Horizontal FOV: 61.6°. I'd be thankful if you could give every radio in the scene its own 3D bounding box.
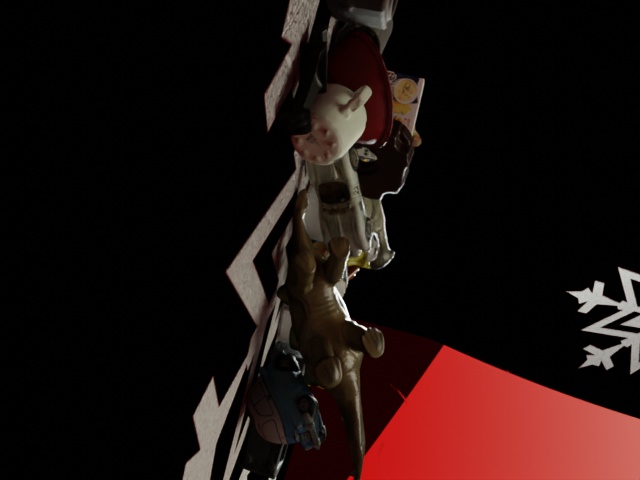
[{"bbox_3d":[-0.079,0.312,1.003,0.131,0.073,0.229,61,43,-83],"label":"radio"}]

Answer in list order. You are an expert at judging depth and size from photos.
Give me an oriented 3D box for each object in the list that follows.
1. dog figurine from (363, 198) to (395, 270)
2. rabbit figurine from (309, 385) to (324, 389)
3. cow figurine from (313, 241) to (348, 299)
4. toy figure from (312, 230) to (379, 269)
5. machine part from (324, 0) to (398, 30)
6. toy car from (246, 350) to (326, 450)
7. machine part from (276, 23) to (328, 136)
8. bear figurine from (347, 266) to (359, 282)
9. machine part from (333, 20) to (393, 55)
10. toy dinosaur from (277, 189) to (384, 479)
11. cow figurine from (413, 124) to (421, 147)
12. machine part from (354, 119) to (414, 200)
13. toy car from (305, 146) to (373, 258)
[{"bbox_3d":[0.081,-0.035,1.169,0.121,0.172,0.190,-31,-118,49],"label":"dog figurine"},{"bbox_3d":[-0.018,0.267,1.167,0.122,0.162,0.173,-45,145,18],"label":"rabbit figurine"},{"bbox_3d":[0.018,0.055,0.943,0.098,0.068,0.167,-38,151,-35],"label":"cow figurine"},{"bbox_3d":[0.039,0.006,1.048,0.180,0.089,0.082,0,112,-39],"label":"toy figure"},{"bbox_3d":[0.072,-0.383,0.684,0.201,0.087,0.200,-50,154,-75],"label":"machine part"},{"bbox_3d":[-0.060,0.260,0.837,0.162,0.103,0.109,-126,-162,-53],"label":"toy car"},{"bbox_3d":[-0.013,-0.173,0.604,0.084,0.039,0.139,106,0,-56],"label":"machine part"},{"bbox_3d":[0.010,0.094,1.133,0.131,0.120,0.196,102,6,-62],"label":"bear figurine"},{"bbox_3d":[0.073,-0.331,0.871,0.243,0.079,0.079,-67,170,-54],"label":"machine part"},{"bbox_3d":[0.015,0.154,0.809,0.198,0.105,0.471,151,-72,-73],"label":"toy dinosaur"},{"bbox_3d":[0.130,-0.242,1.262,0.085,0.195,0.127,46,26,-42],"label":"cow figurine"},{"bbox_3d":[0.082,-0.150,0.971,0.179,0.179,0.056,98,10,-47],"label":"machine part"},{"bbox_3d":[0.029,-0.065,0.825,0.056,0.074,0.201,-45,126,-57],"label":"toy car"}]
